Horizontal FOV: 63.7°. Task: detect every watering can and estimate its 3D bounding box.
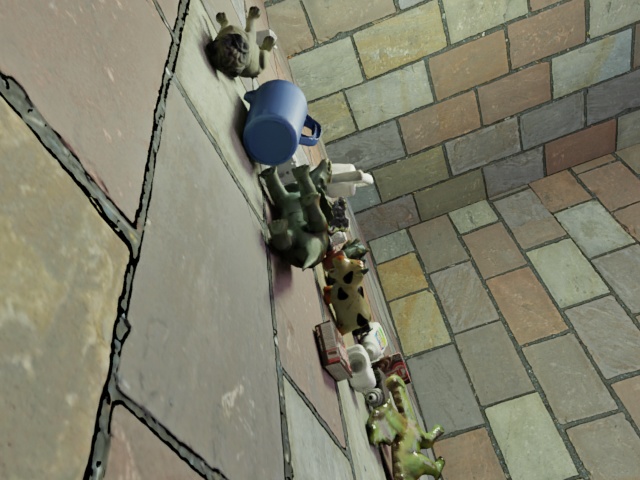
[{"bbox_3d":[0.045,-0.182,1.551,0.348,0.224,0.104,-10,97,-82],"label":"watering can"}]

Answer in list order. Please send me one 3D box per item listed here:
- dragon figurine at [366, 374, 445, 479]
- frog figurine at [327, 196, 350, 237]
[{"bbox_3d":[0.180,0.497,1.211,0.240,0.120,0.420,44,34,-20],"label":"dragon figurine"},{"bbox_3d":[0.005,-0.077,1.536,0.160,0.124,0.135,19,-29,50],"label":"frog figurine"}]
